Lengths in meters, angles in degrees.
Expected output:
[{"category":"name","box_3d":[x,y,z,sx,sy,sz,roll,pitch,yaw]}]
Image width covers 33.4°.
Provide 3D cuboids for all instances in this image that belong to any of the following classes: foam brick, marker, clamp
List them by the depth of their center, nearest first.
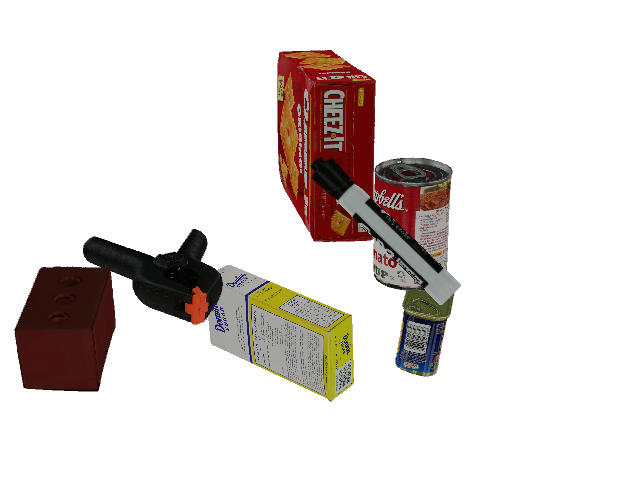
[{"category":"marker","box_3d":[0.039,-0.008,0.674,0.020,0.121,0.020,-45,-4,-4]},{"category":"foam brick","box_3d":[-0.175,0.060,0.738,0.053,0.051,0.078,1,31,-2]},{"category":"clamp","box_3d":[-0.130,0.027,0.972,0.120,0.039,0.172,-15,30,-31]}]

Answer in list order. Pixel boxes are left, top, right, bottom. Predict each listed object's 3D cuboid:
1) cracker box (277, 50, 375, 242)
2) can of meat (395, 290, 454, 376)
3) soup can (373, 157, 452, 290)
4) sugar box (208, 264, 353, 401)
[{"category":"cracker box","box_3d":[0.002,-0.107,1.138,0.072,0.164,0.214,-4,19,-9]},{"category":"can of meat","box_3d":[0.125,0.104,1.291,0.057,0.084,0.102,11,25,7]},{"category":"soup can","box_3d":[0.081,-0.015,0.946,0.068,0.102,0.068,0,23,0]},{"category":"sugar box","box_3d":[-0.045,0.096,1.149,0.176,0.093,0.048,23,38,35]}]
